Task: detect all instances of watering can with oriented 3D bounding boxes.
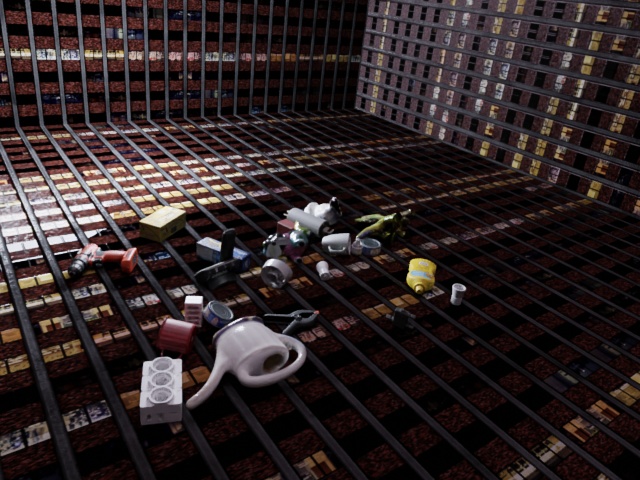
[{"bbox_3d":[-0.205,0.300,1.305,0.350,0.102,0.227,-12,31,-34],"label":"watering can"}]

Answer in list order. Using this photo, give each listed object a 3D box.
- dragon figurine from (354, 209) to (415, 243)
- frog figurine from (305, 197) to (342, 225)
[{"bbox_3d":[0.244,-0.063,2.165,0.412,0.121,0.243,-9,10,-35],"label":"dragon figurine"},{"bbox_3d":[0.007,-0.111,2.213,0.158,0.121,0.140,-24,27,21],"label":"frog figurine"}]
